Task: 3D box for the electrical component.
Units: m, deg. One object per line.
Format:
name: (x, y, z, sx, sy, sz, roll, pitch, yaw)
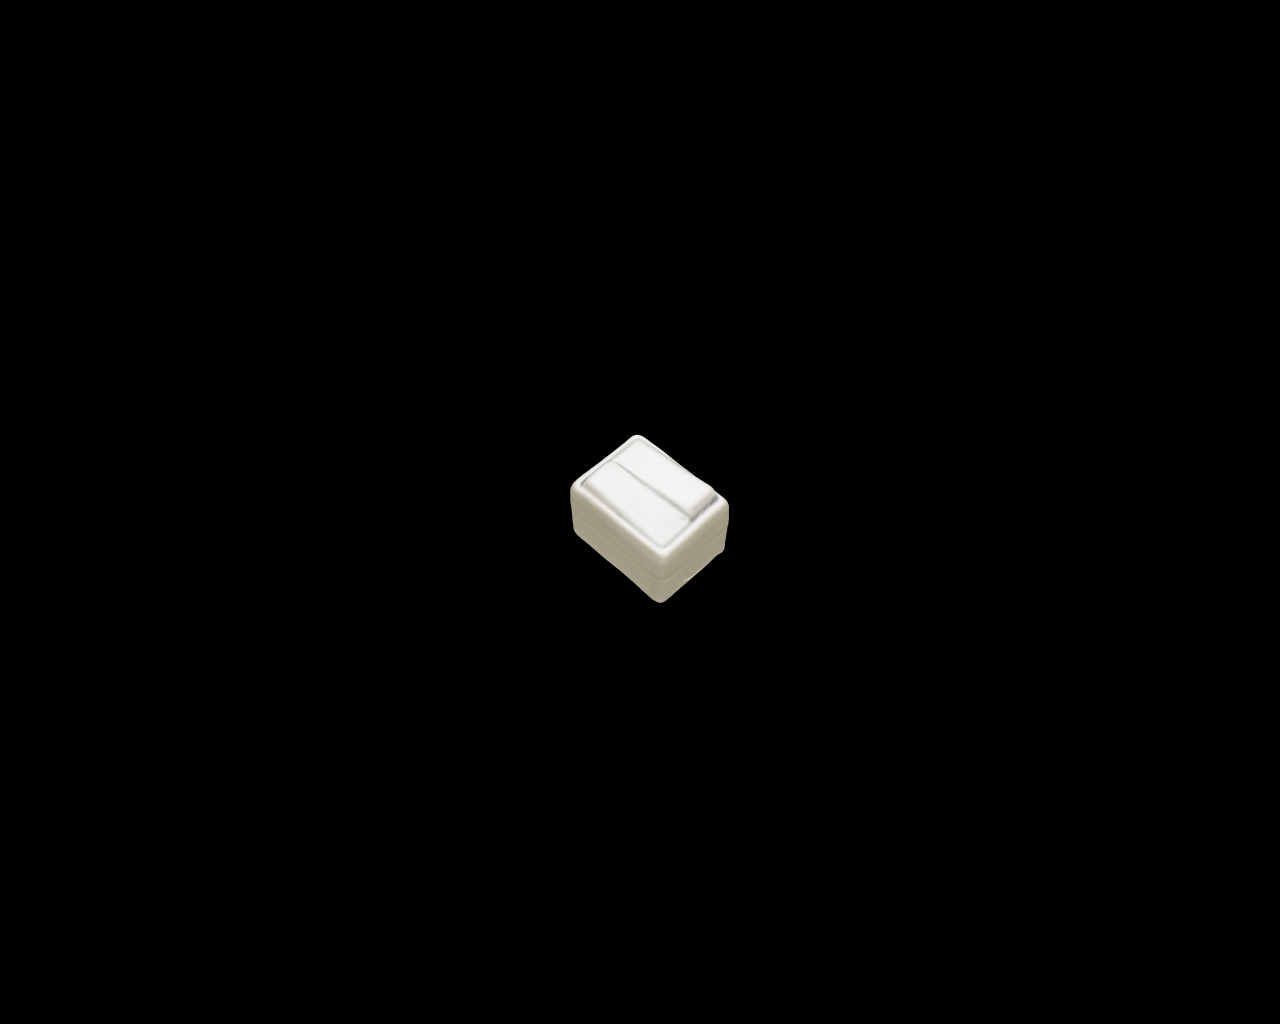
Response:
electrical component: (0.001, -0.003, 0.650, 0.062, 0.061, 0.096, -39, 63, -25)
